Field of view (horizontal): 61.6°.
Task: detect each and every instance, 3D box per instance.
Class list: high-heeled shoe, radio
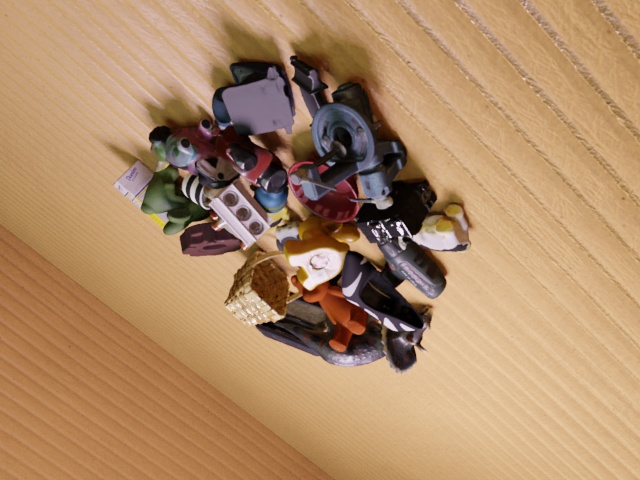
[{"bbox_3d":[0.133,0.113,1.109,0.145,0.086,0.248,17,154,28],"label":"high-heeled shoe"},{"bbox_3d":[-0.070,0.243,1.571,0.230,0.131,0.073,15,156,29],"label":"radio"}]

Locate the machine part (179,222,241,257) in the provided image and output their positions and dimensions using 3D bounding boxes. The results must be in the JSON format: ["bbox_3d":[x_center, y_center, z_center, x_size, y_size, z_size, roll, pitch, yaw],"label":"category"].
[{"bbox_3d":[-0.282,0.001,1.420,0.179,0.056,0.179,-10,168,-2],"label":"machine part"}]

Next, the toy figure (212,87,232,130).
[{"bbox_3d":[-0.185,-0.239,1.080,0.058,0.064,0.154,-4,154,-8],"label":"toy figure"}]

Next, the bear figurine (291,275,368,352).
[{"bbox_3d":[0.015,0.141,1.245,0.196,0.132,0.120,36,127,-7],"label":"bear figurine"}]

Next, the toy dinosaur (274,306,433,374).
[{"bbox_3d":[0.082,0.251,1.327,0.405,0.192,0.131,-11,123,8],"label":"toy dinosaur"}]

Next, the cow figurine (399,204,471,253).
[{"bbox_3d":[0.200,-0.017,1.024,0.168,0.068,0.098,4,145,41],"label":"cow figurine"}]

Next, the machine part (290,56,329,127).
[{"bbox_3d":[-0.010,-0.241,0.913,0.084,0.039,0.138,40,163,38],"label":"machine part"}]

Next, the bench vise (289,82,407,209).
[{"bbox_3d":[0.041,-0.126,0.867,0.129,0.240,0.223,12,127,36],"label":"bench vise"}]

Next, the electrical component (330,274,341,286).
[{"bbox_3d":[0.044,0.117,1.359,0.102,0.078,0.045,-6,110,43],"label":"electrical component"}]

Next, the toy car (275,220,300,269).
[{"bbox_3d":[-0.039,0.033,1.311,0.074,0.056,0.201,-15,133,23],"label":"toy car"}]

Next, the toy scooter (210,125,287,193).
[{"bbox_3d":[-0.146,-0.166,1.050,0.135,0.075,0.183,41,-175,24],"label":"toy scooter"}]

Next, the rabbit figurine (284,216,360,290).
[{"bbox_3d":[-0.002,-0.004,1.167,0.162,0.173,0.121,-34,118,10],"label":"rabbit figurine"}]

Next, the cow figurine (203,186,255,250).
[{"bbox_3d":[-0.201,-0.074,1.287,0.127,0.086,0.194,-38,128,14],"label":"cow figurine"}]

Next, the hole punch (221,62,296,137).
[{"bbox_3d":[-0.106,-0.259,0.968,0.116,0.092,0.142,-8,135,7],"label":"hole punch"}]

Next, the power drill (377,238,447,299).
[{"bbox_3d":[0.146,0.052,1.167,0.232,0.086,0.207,37,142,-11],"label":"power drill"}]

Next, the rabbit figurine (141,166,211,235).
[{"bbox_3d":[-0.361,-0.096,1.385,0.170,0.159,0.121,19,140,-5],"label":"rabbit figurine"}]

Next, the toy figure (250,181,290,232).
[{"bbox_3d":[-0.117,-0.085,1.199,0.082,0.089,0.180,59,159,17],"label":"toy figure"}]

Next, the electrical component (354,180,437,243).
[{"bbox_3d":[0.131,-0.052,0.988,0.134,0.115,0.058,-5,130,45],"label":"electrical component"}]

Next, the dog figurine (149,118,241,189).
[{"bbox_3d":[-0.293,-0.186,1.217,0.191,0.108,0.219,46,152,-25],"label":"dog figurine"}]
